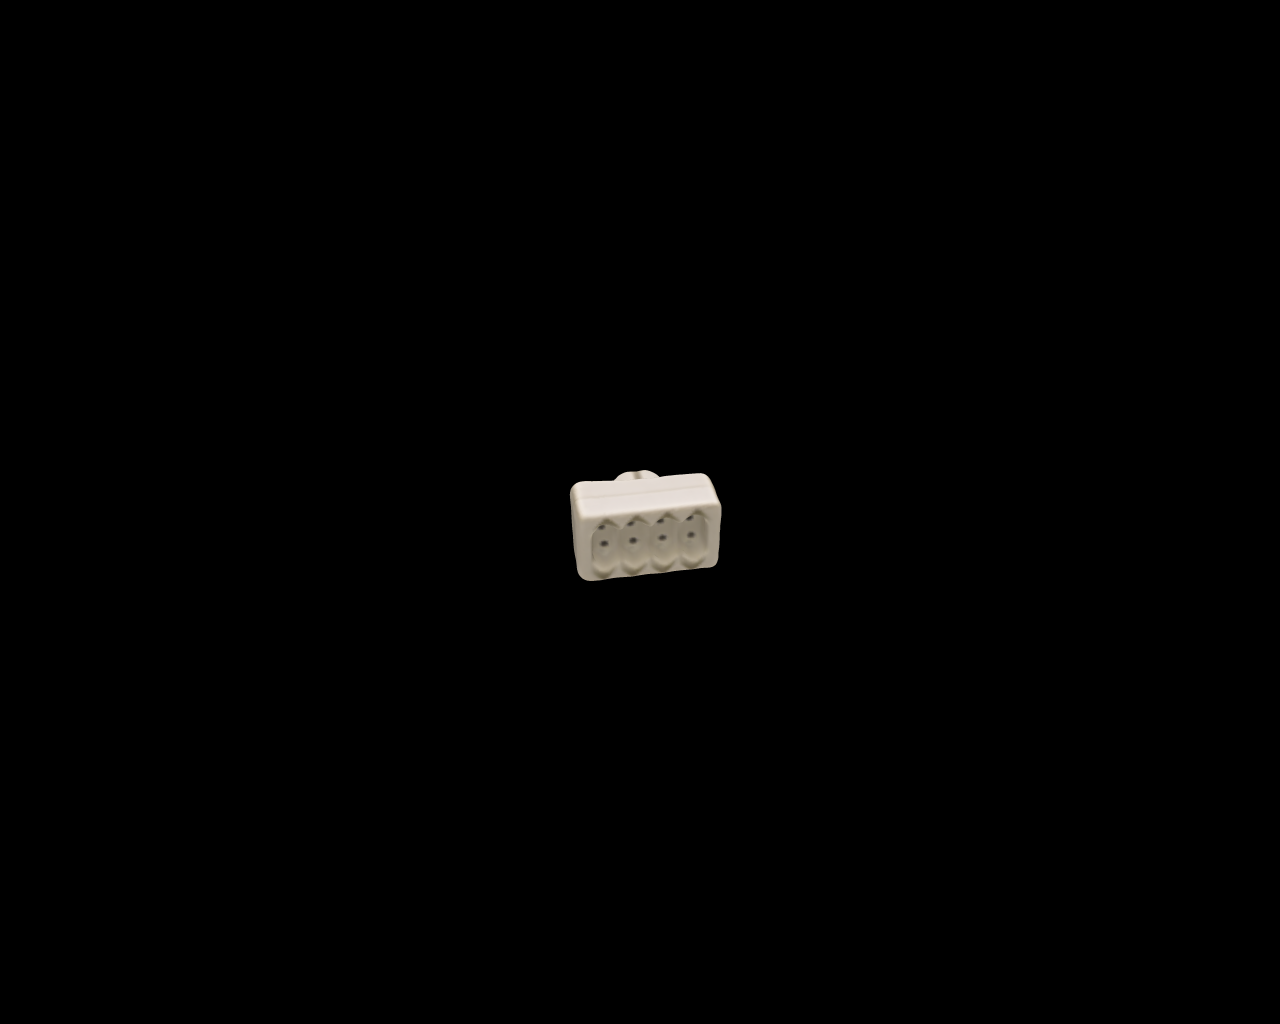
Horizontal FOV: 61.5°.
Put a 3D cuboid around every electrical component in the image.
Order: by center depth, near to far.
[{"bbox_3d":[0.001,-0.003,0.650,0.083,0.047,0.076,-5,36,-7],"label":"electrical component"}]
